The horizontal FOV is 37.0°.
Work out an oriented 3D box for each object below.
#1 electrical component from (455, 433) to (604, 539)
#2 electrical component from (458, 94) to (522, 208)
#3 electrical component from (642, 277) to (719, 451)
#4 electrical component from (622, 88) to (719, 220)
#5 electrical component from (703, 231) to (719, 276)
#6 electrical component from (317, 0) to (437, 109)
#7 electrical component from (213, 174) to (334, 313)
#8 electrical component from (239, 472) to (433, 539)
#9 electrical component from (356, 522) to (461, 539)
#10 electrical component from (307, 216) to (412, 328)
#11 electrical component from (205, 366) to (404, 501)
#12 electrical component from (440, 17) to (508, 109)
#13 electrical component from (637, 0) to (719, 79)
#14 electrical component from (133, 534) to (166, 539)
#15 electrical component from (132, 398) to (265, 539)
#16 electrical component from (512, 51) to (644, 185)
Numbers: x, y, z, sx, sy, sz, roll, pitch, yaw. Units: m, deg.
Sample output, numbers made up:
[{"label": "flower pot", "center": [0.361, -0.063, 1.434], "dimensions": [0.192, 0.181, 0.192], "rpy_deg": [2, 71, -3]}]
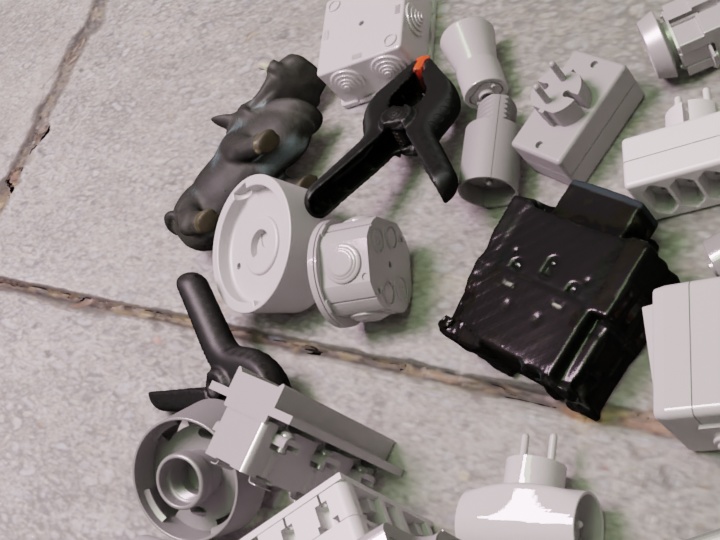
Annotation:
[{"label": "electrical component", "center": [0.103, 0.135, 0.641], "dimensions": [0.077, 0.043, 0.079], "rpy_deg": [-7, 60, 35]}, {"label": "electrical component", "center": [0.097, -0.091, 0.784], "dimensions": [0.043, 0.043, 0.081], "rpy_deg": [-9, 59, 34]}, {"label": "electrical component", "center": [0.196, 0.059, 0.602], "dimensions": [0.061, 0.062, 0.096], "rpy_deg": [-12, 58, 33]}, {"label": "electrical component", "center": [0.215, -0.083, 0.685], "dimensions": [0.083, 0.047, 0.075], "rpy_deg": [-15, 56, 31]}, {"label": "electrical component", "center": [0.237, -0.017, 0.633], "dimensions": [0.065, 0.044, 0.044], "rpy_deg": [-33, 48, 24]}, {"label": "electrical component", "center": [0.013, -0.195, 0.911], "dimensions": [0.100, 0.048, 0.099], "rpy_deg": [-13, 57, 31]}, {"label": "electrical component", "center": [-0.062, -0.017, 0.844], "dimensions": [0.108, 0.060, 0.108], "rpy_deg": [-13, 73, 49]}, {"label": "electrical component", "center": [-0.046, 0.214, 0.666], "dimensions": [0.186, 0.105, 0.060], "rpy_deg": [-36, 47, 15]}, {"label": "electrical component", "center": [0.057, 0.186, 0.456], "dimensions": [0.060, 0.186, 0.105], "rpy_deg": [-35, 48, 16]}, {"label": "electrical component", "center": [0.000, 0.000, 0.780], "dimensions": [0.051, 0.080, 0.080], "rpy_deg": [-10, 58, 28]}, {"label": "electrical component", "center": [-0.039, 0.117, 0.709], "dimensions": [0.079, 0.121, 0.063], "rpy_deg": [16, 77, 43]}, {"label": "electrical component", "center": [0.091, -0.157, 0.833], "dimensions": [0.044, 0.044, 0.065], "rpy_deg": [-28, 55, 22]}, {"label": "electrical component", "center": [0.222, -0.159, 0.729], "dimensions": [0.055, 0.048, 0.066], "rpy_deg": [-22, 52, 17]}, {"label": "electrical component", "center": [-0.139, 0.241, 0.758], "dimensions": [0.059, 0.054, 0.095], "rpy_deg": [2, 65, 39]}, {"label": "electrical component", "center": [-0.114, 0.146, 0.780], "dimensions": [0.099, 0.064, 0.099], "rpy_deg": [2, 95, 25]}, {"label": "electrical component", "center": [0.142, -0.114, 0.740], "dimensions": [0.047, 0.076, 0.083], "rpy_deg": [31, 85, 45]}]
